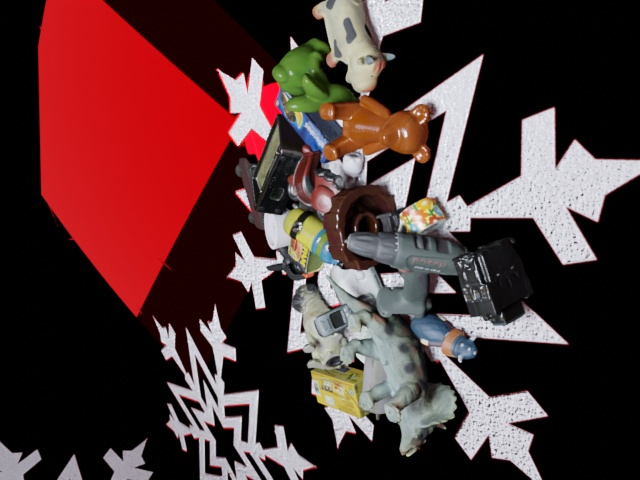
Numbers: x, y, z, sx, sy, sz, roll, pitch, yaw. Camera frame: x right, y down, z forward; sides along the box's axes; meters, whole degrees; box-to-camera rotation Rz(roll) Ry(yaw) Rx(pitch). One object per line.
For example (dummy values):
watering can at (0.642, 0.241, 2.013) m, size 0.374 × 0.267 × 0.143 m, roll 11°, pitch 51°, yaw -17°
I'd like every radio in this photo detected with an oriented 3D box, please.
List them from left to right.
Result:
radio at (-0.098, -0.172, 1.279) m, size 0.229 × 0.073 × 0.131 m, roll 119°, pitch 151°, yaw -46°

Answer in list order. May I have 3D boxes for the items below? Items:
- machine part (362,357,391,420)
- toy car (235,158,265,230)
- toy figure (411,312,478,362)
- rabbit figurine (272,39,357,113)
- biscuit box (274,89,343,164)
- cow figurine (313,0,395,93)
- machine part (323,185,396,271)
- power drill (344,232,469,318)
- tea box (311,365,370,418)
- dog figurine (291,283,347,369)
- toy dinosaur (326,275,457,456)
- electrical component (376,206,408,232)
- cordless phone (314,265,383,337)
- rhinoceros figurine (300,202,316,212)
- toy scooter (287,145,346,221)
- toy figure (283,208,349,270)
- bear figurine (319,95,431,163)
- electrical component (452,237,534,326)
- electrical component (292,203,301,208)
machine part at (0.138, 0.312, 1.240) m, size 0.079 × 0.079 × 0.242 m, roll 26°, pitch 126°, yaw 42°
toy car at (-0.173, -0.125, 1.448) m, size 0.089 × 0.053 × 0.202 m, roll 13°, pitch 120°, yaw 60°
toy figure at (0.250, 0.192, 1.062) m, size 0.155 × 0.057 × 0.064 m, roll 29°, pitch 104°, yaw 45°
rabbit figurine at (-0.002, -0.315, 1.093) m, size 0.170 × 0.159 × 0.121 m, roll 40°, pitch 126°, yaw 12°
biscuit box at (-0.018, -0.261, 1.187) m, size 0.203 × 0.063 × 0.059 m, roll 53°, pitch 142°, yaw 21°
cow figurine at (0.068, -0.375, 1.019) m, size 0.127 × 0.085 × 0.194 m, roll -9°, pitch 98°, yaw 58°
machine part at (0.084, -0.026, 1.082) m, size 0.056 × 0.179 × 0.179 m, roll 3°, pitch 108°, yaw 51°
power drill at (0.156, 0.062, 1.027) m, size 0.086 × 0.232 × 0.207 m, roll -88°, pitch 1°, yaw -46°
tea box at (0.061, 0.378, 1.372) m, size 0.170 × 0.068 × 0.098 m, roll 3°, pitch 109°, yaw 49°
dog figurine at (0.002, 0.219, 1.374) m, size 0.191 × 0.121 × 0.172 m, roll -110°, pitch 7°, yaw -47°
toy dinosaur at (0.155, 0.242, 1.114) m, size 0.131 × 0.192 × 0.405 m, roll -32°, pitch 72°, yaw 49°
electrical component at (0.163, -0.003, 1.070) m, size 0.048 × 0.075 × 0.119 m, roll -11°, pitch 93°, yaw 54°
cordless phone at (0.048, 0.125, 1.180) m, size 0.089 × 0.184 × 0.146 m, roll -26°, pitch 86°, yaw 57°
rhinoceros figurine at (0.009, -0.063, 1.235) m, size 0.190 × 0.073 × 0.112 m, roll 54°, pitch 141°, yaw 19°
toy scooter at (-0.004, -0.123, 1.134) m, size 0.184 × 0.075 × 0.135 m, roll 33°, pitch 131°, yaw 37°
toy figure at (0.000, -0.007, 1.155) m, size 0.180 × 0.089 × 0.082 m, roll 39°, pitch 89°, yaw 29°
bear figurine at (0.107, -0.201, 1.010) m, size 0.196 × 0.132 × 0.120 m, roll 30°, pitch 132°, yaw 48°
electrical component at (0.296, 0.073, 0.906) m, size 0.058 × 0.115 × 0.134 m, roll -20°, pitch 91°, yaw 57°
electrical component at (-0.033, -0.076, 1.322) m, size 0.094 × 0.021 × 0.063 m, roll 43°, pitch 135°, yaw 32°
